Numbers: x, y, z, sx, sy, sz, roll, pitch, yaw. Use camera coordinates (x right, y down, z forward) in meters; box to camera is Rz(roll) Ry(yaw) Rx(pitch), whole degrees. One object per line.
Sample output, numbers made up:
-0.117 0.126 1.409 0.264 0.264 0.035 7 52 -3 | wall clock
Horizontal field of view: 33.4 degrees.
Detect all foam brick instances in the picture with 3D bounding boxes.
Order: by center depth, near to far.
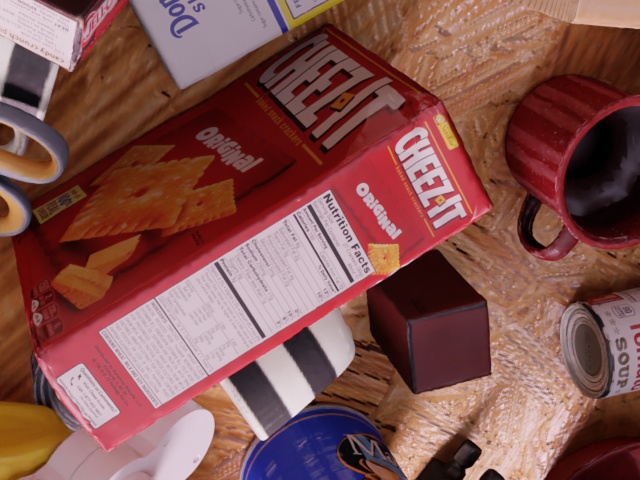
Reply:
0.065 0.049 0.652 0.053 0.078 0.051 -13 116 -11 | foam brick

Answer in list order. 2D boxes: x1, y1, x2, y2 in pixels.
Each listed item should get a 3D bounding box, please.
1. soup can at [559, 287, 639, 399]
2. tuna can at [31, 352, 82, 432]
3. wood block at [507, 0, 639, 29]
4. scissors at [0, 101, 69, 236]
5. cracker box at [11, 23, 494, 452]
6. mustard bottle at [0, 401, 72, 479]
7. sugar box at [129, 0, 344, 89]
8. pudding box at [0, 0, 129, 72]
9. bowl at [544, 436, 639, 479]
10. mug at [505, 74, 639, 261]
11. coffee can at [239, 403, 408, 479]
0.222 0.065 0.717 0.102 0.068 0.068 -10 114 -14 | soup can
-0.125 0.077 0.625 0.086 0.034 0.086 -7 114 -16 | tuna can
0.220 -0.167 0.606 0.205 0.091 0.090 1 112 -18 | wood block
-0.219 -0.051 0.513 0.201 0.016 0.096 13 138 0 | scissors
-0.047 -0.015 0.539 0.213 0.164 0.072 -32 120 -3 | cracker box
-0.201 0.184 0.591 0.096 0.058 0.192 -1 116 -44 | mustard bottle
-0.020 -0.162 0.554 0.176 0.048 0.093 -28 114 -2 | sugar box
-0.133 -0.135 0.466 0.113 0.090 0.039 26 141 0 | pudding box
0.210 0.201 0.776 0.162 0.055 0.162 -7 114 -16 | bowl
0.158 -0.041 0.642 0.093 0.081 0.117 23 103 -25 | mug
0.016 0.179 0.654 0.102 0.140 0.103 -7 114 -16 | coffee can
